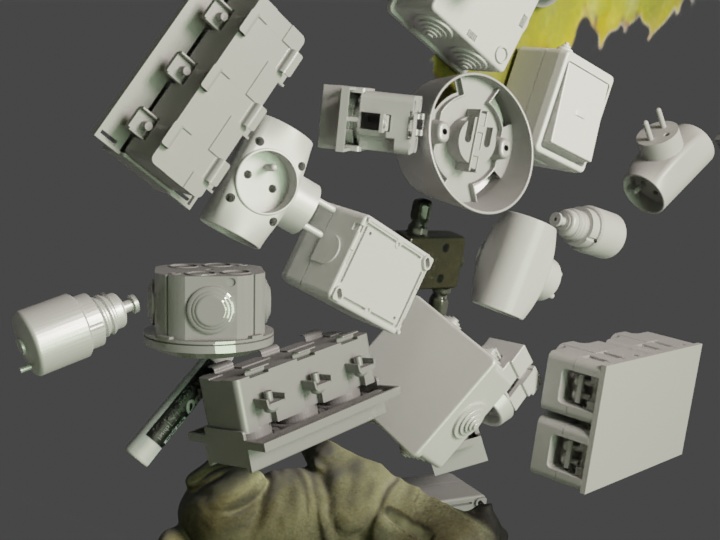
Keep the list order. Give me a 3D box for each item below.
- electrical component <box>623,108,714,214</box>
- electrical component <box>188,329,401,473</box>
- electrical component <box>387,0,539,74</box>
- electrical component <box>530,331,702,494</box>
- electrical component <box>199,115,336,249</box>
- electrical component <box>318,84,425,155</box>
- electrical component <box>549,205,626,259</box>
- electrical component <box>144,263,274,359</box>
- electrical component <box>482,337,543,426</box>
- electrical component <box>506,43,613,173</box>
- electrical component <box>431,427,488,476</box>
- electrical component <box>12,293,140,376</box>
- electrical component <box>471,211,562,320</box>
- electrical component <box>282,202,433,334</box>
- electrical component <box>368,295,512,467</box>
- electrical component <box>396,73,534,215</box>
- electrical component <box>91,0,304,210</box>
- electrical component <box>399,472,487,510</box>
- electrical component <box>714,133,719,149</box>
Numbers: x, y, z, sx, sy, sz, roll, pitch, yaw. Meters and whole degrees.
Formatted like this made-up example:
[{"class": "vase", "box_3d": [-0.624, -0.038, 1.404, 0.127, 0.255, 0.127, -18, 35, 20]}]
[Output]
[{"class": "electrical component", "box_3d": [0.265, -0.103, 0.939, 0.077, 0.043, 0.079, -42, 124, -22]}, {"class": "electrical component", "box_3d": [-0.045, 0.082, 0.714, 0.121, 0.079, 0.063, -17, 101, -43]}, {"class": "electrical component", "box_3d": [0.080, -0.198, 0.765, 0.100, 0.048, 0.099, 32, 80, -38]}, {"class": "electrical component", "box_3d": [0.221, 0.116, 0.930, 0.186, 0.060, 0.105, -4, 104, -50]}, {"class": "electrical component", "box_3d": [-0.052, -0.049, 0.698, 0.079, 0.044, 0.077, 29, 83, -24]}, {"class": "electrical component", "box_3d": [0.009, -0.100, 0.718, 0.081, 0.064, 0.042, -42, 140, -76]}, {"class": "electrical component", "box_3d": [0.188, -0.034, 0.898, 0.078, 0.040, 0.040, 13, 93, -39]}, {"class": "electrical component", "box_3d": [-0.094, 0.024, 0.669, 0.080, 0.080, 0.051, -4, 99, -37]}, {"class": "electrical component", "box_3d": [0.112, 0.092, 0.869, 0.055, 0.048, 0.066, -49, 127, -27]}, {"class": "electrical component", "box_3d": [0.152, -0.130, 0.832, 0.062, 0.061, 0.096, 18, 90, -40]}, {"class": "electrical component", "box_3d": [0.069, 0.119, 0.824, 0.042, 0.081, 0.063, -16, 86, 3]}, {"class": "electrical component", "box_3d": [-0.168, 0.033, 0.637, 0.078, 0.040, 0.040, -22, 115, -32]}, {"class": "electrical component", "box_3d": [0.134, 0.002, 0.863, 0.079, 0.044, 0.077, 22, 88, -39]}, {"class": "electrical component", "box_3d": [0.000, 0.000, 0.751, 0.096, 0.061, 0.061, 31, 82, -47]}, {"class": "electrical component", "box_3d": [0.048, 0.082, 0.776, 0.099, 0.100, 0.048, -49, 144, -1]}, {"class": "electrical component", "box_3d": [0.077, -0.092, 0.776, 0.099, 0.064, 0.099, -6, 102, -33]}, {"class": "electrical component", "box_3d": [-0.091, -0.106, 0.646, 0.079, 0.063, 0.121, 41, 76, -38]}, {"class": "electrical component", "box_3d": [0.041, 0.197, 0.835, 0.096, 0.061, 0.061, -1, 103, -30]}, {"class": "electrical component", "box_3d": [0.366, -0.108, 1.014, 0.043, 0.043, 0.081, -38, 105, -25]}]
